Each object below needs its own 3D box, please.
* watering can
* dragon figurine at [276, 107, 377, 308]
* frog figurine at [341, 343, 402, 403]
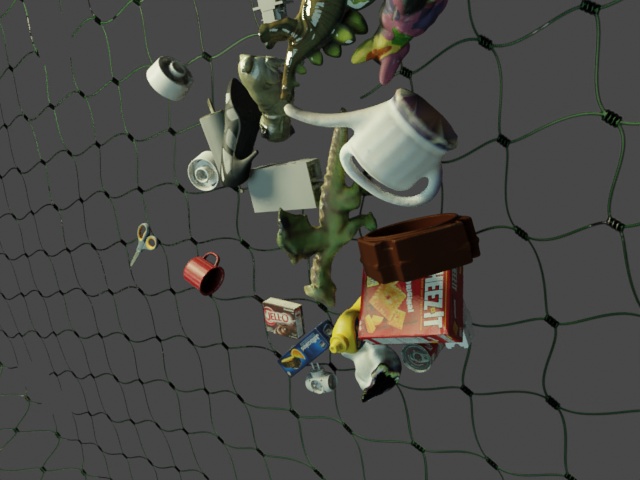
[{"bbox_3d":[0.113,-0.203,0.999,0.346,0.106,0.220,38,126,-11],"label":"watering can"},{"bbox_3d":[0.003,-0.055,1.084,0.122,0.246,0.404,5,113,38],"label":"dragon figurine"},{"bbox_3d":[0.118,0.285,1.238,0.163,0.123,0.134,-122,29,-49],"label":"frog figurine"}]
